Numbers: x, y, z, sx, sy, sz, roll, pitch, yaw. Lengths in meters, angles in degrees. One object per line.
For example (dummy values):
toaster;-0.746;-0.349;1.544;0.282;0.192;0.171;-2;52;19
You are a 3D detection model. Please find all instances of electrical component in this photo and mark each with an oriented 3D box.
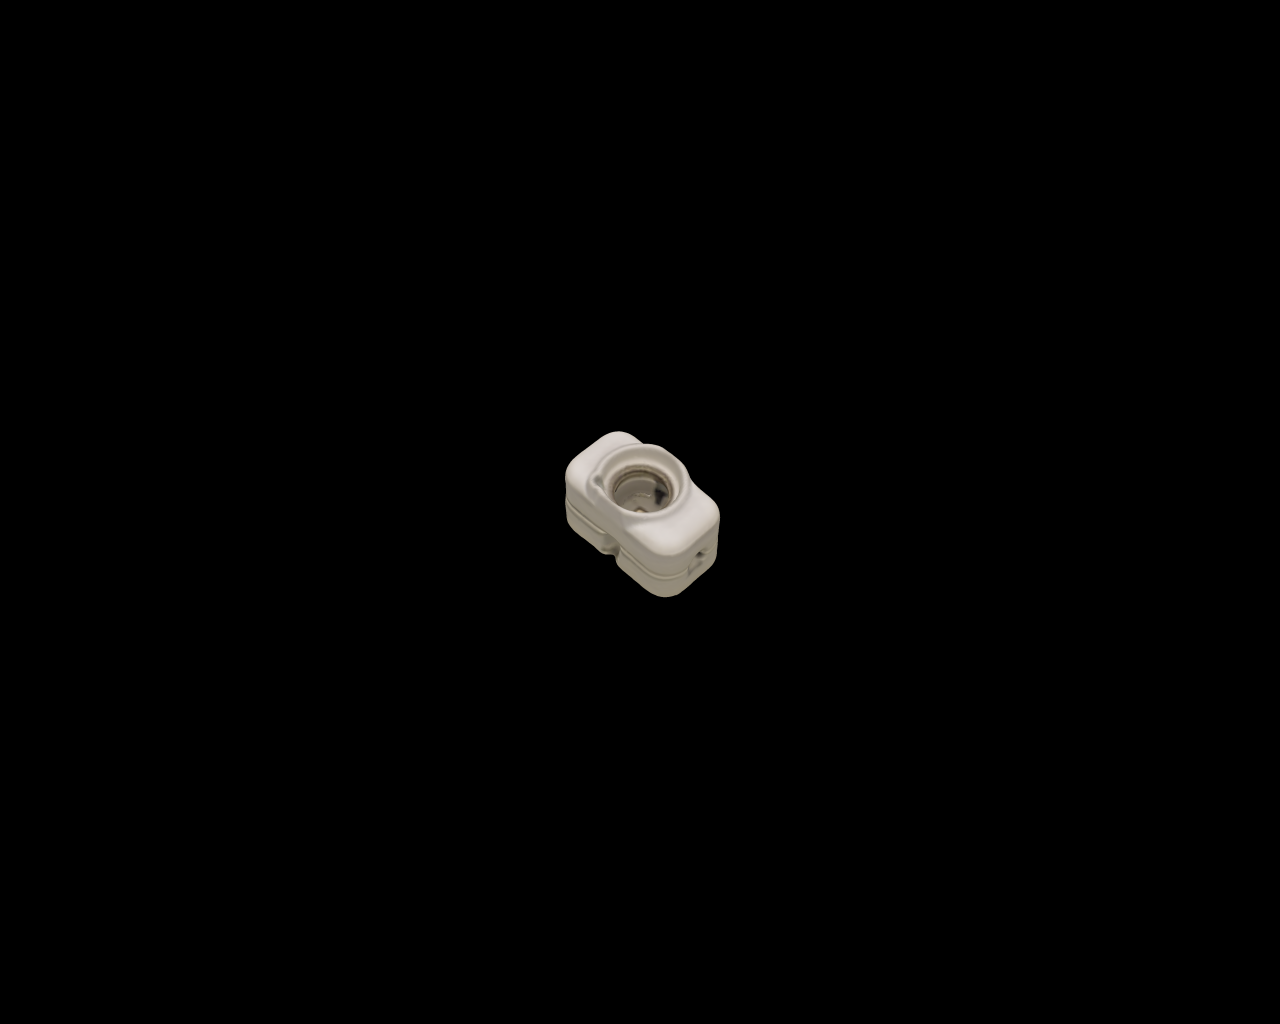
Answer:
electrical component;0.001;-0.003;0.650;0.054;0.059;0.095;-39;63;-25
